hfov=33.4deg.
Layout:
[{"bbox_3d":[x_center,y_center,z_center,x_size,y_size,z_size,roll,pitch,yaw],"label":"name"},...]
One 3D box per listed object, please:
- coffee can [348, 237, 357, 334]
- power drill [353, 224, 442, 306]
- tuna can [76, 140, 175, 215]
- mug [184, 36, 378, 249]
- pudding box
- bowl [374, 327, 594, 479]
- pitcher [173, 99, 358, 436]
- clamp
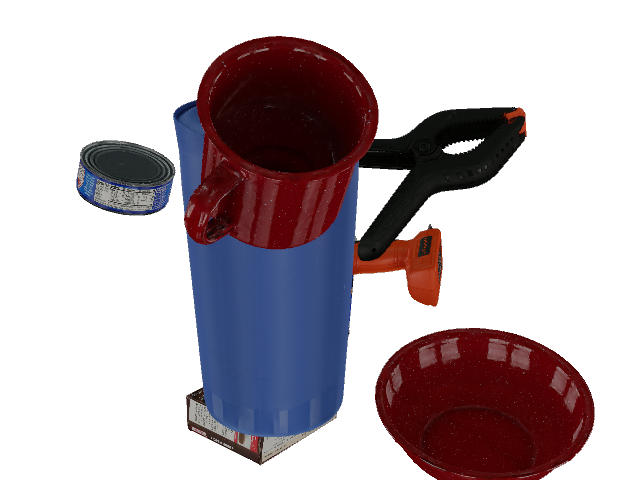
[{"bbox_3d":[-0.006,0.060,1.456,0.103,0.140,0.103,3,23,-2],"label":"coffee can"},{"bbox_3d":[0.038,0.035,1.183,0.188,0.057,0.184,1,30,12],"label":"power drill"},{"bbox_3d":[-0.176,-0.057,0.964,0.086,0.034,0.086,13,27,-7],"label":"tuna can"},{"bbox_3d":[-0.029,-0.040,0.568,0.093,0.117,0.082,35,-30,12],"label":"mug"},{"bbox_3d":[-0.051,0.150,0.959,0.090,0.039,0.113,17,27,33],"label":"pudding box"},{"bbox_3d":[0.121,0.137,0.806,0.162,0.055,0.162,0,35,0],"label":"bowl"},{"bbox_3d":[-0.032,0.013,0.796,0.149,0.243,0.145,-10,24,-25],"label":"pitcher"},{"bbox_3d":[0.095,-0.064,0.967,0.210,0.164,0.036,-17,-44,-3],"label":"clamp"}]
